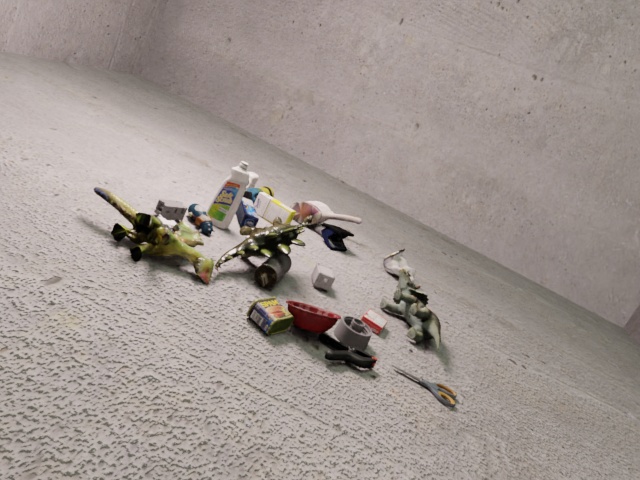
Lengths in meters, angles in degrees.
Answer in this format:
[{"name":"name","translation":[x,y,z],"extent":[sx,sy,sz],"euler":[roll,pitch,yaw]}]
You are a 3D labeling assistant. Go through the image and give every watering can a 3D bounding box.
[{"name":"watering can","translation":[0.007,-0.121,2.400],"extent":[0.348,0.103,0.225],"euler":[13,10,20]}]

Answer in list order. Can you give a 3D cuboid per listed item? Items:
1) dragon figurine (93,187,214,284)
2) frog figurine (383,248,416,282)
[{"name":"dragon figurine","translation":[-0.451,-0.024,1.479],"extent":[0.415,0.121,0.242],"euler":[43,14,23]},{"name":"frog figurine","translation":[0.355,0.131,2.274],"extent":[0.160,0.122,0.137],"euler":[67,15,7]}]
